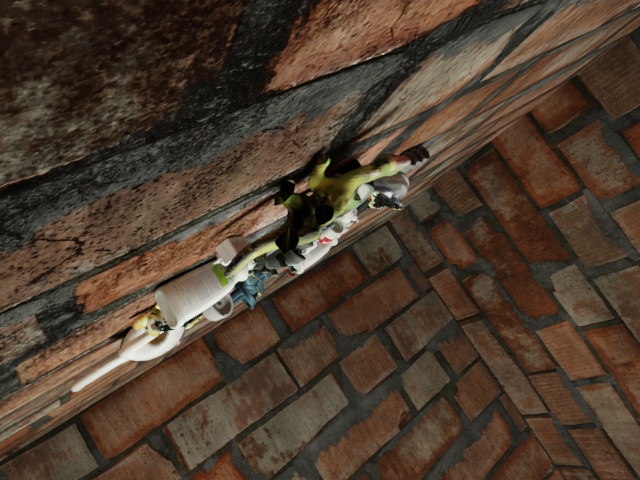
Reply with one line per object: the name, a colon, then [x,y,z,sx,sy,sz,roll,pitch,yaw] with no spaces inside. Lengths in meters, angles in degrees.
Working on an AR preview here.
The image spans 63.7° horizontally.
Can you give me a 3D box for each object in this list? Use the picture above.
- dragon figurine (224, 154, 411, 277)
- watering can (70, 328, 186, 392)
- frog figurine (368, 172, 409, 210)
dragon figurine: [0.003,-0.052,1.037,0.405,0.123,0.243,-37,-17,25]
watering can: [-0.498,0.292,1.420,0.349,0.104,0.222,-33,-6,-7]
frog figurine: [0.212,-0.179,1.584,0.136,0.163,0.121,-14,-46,43]
